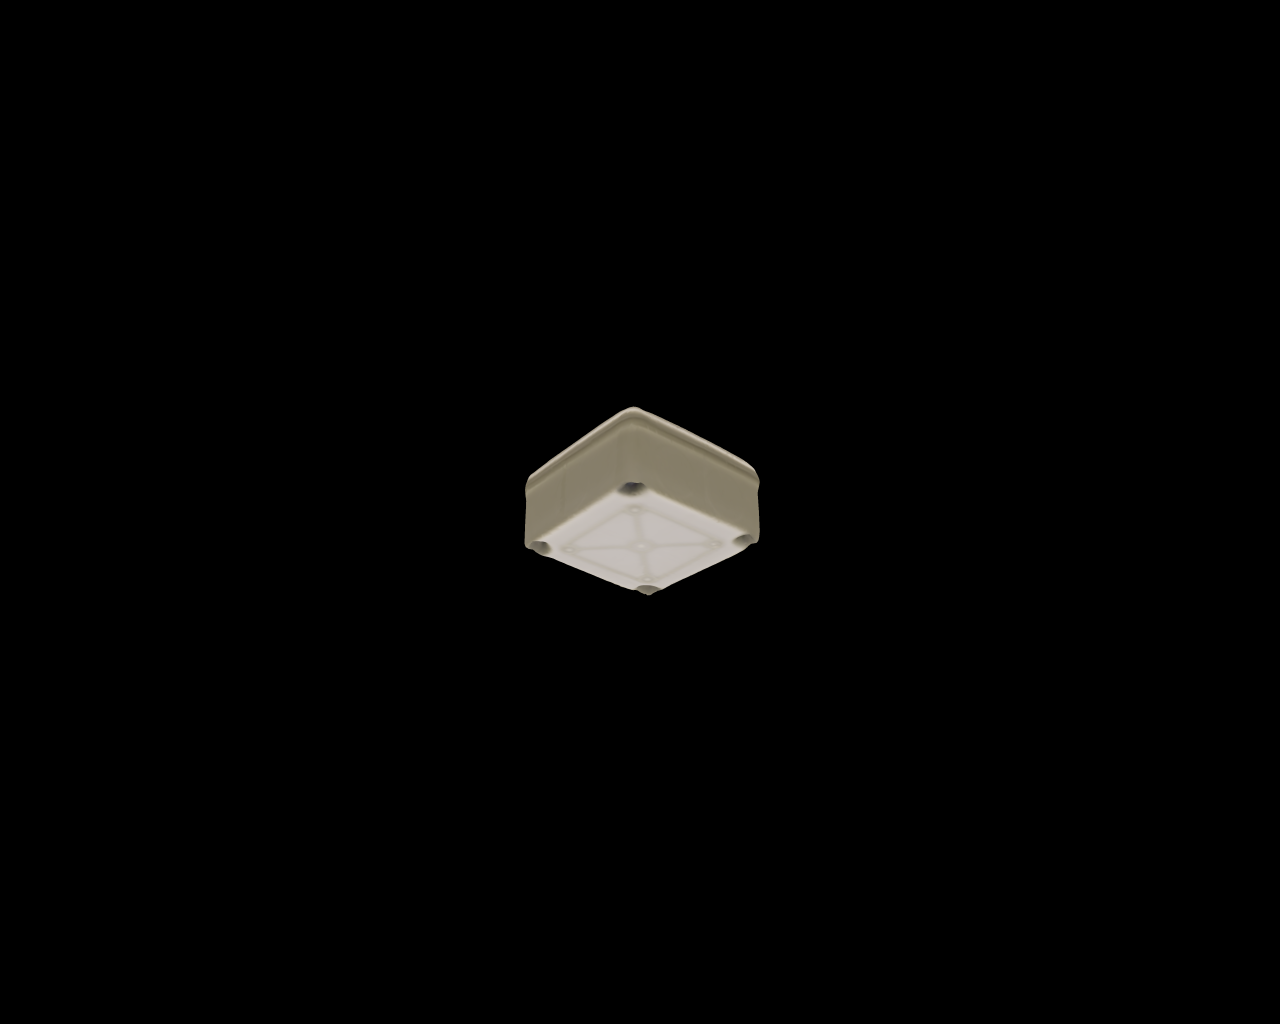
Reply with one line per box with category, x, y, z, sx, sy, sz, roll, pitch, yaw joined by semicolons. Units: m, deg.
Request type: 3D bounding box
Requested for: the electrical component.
electrical component;0.001;-0.003;0.650;0.109;0.056;0.108;24;-38;-34
